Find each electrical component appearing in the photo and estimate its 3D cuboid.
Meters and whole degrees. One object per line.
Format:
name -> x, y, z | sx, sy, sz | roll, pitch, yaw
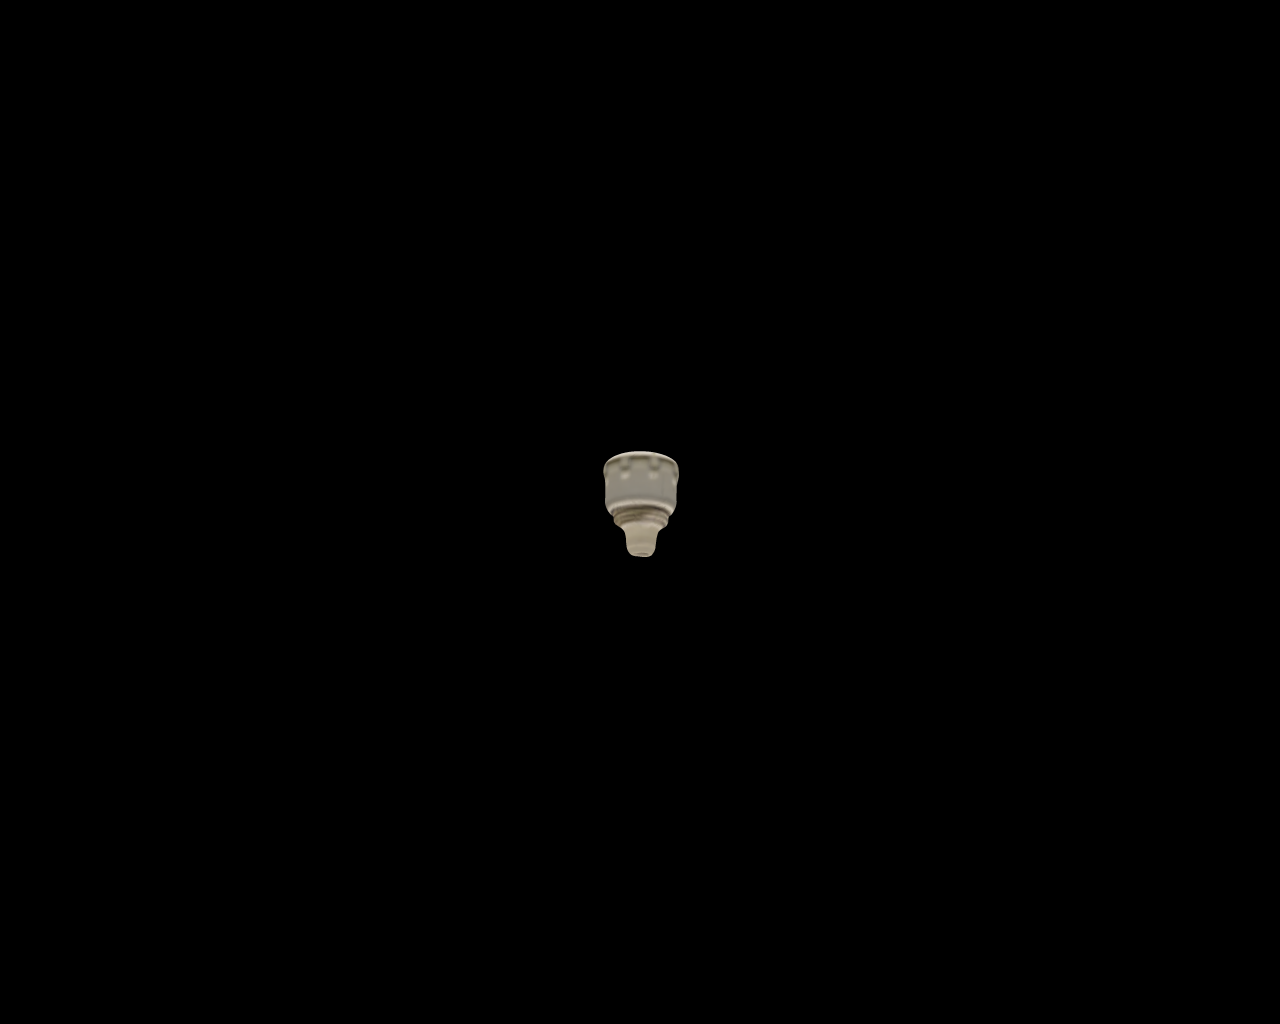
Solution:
electrical component -> 0.001, -0.003, 0.650 | 0.048, 0.062, 0.048 | 0, -18, 0
